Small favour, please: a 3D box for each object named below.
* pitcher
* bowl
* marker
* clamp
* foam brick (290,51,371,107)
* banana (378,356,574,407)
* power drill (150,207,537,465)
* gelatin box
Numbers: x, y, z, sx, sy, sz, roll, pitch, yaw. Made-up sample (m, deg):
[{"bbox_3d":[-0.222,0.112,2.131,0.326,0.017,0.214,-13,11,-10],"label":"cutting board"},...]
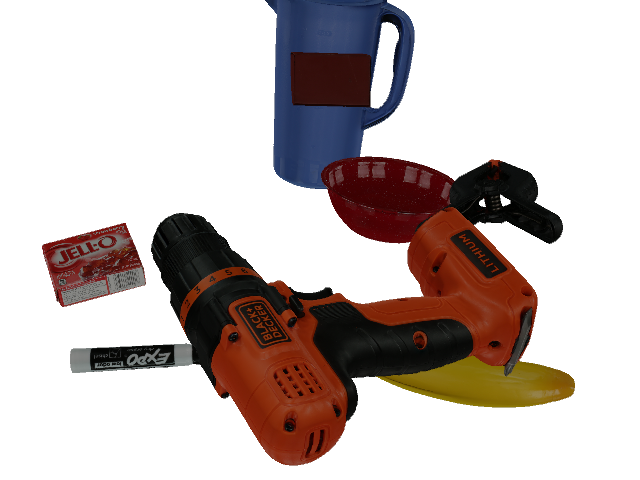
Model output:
[{"bbox_3d":[0.014,-0.190,1.312,0.144,0.243,0.149,-9,29,-28],"label":"pitcher"},{"bbox_3d":[0.077,-0.041,1.204,0.162,0.055,0.162,6,25,-3],"label":"bowl"},{"bbox_3d":[-0.130,0.089,0.821,0.121,0.020,0.020,-3,0,-3],"label":"marker"},{"bbox_3d":[0.160,-0.032,0.937,0.120,0.039,0.171,6,27,19],"label":"clamp"},{"bbox_3d":[0.010,-0.159,1.055,0.078,0.051,0.053,1,12,-4],"label":"foam brick"},{"bbox_3d":[0.084,0.087,0.783,0.198,0.037,0.069,17,37,36],"label":"banana"},{"bbox_3d":[0.013,0.034,0.610,0.187,0.057,0.185,-13,45,-26],"label":"power drill"},{"bbox_3d":[-0.228,0.023,1.072,0.089,0.030,0.073,-15,42,-15],"label":"gelatin box"}]
